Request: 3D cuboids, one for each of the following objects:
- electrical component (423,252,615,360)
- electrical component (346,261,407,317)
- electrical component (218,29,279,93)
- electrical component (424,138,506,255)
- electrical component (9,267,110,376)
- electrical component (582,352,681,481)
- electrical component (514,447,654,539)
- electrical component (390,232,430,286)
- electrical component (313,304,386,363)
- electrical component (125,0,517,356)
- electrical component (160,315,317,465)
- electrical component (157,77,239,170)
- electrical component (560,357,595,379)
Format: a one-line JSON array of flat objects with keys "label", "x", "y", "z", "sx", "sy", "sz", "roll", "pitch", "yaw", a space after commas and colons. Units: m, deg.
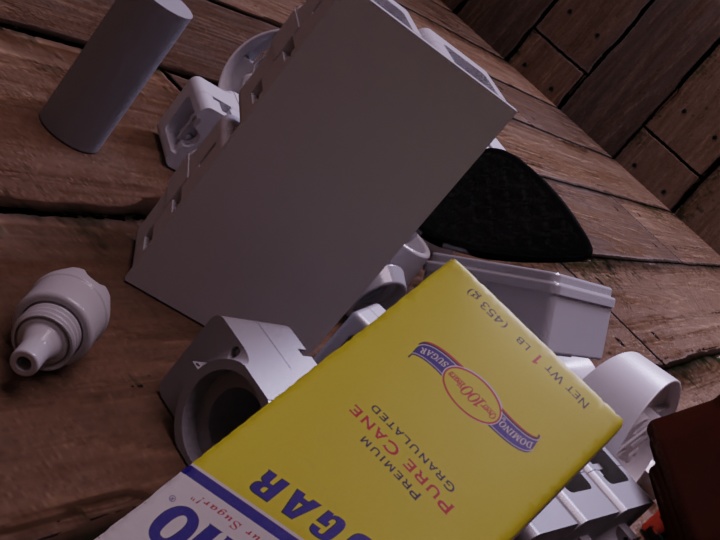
[{"label": "electrical component", "x": 0.114, "y": 0.028, "z": 0.785, "sx": 0.109, "sy": 0.056, "sz": 0.109, "roll": 11, "pitch": -1, "yaw": 35}, {"label": "electrical component", "x": 0.000, "y": 0.000, "z": 0.704, "sx": 0.048, "sy": 0.066, "sz": 0.055, "roll": -16, "pitch": 59, "yaw": -22}, {"label": "electrical component", "x": -0.058, "y": -0.138, "z": 0.846, "sx": 0.099, "sy": 0.099, "sz": 0.064, "roll": 42, "pitch": 12, "yaw": 4}, {"label": "electrical component", "x": 0.074, "y": -0.084, "z": 0.952, "sx": 0.056, "sy": 0.108, "sz": 0.108, "roll": 29, "pitch": 21, "yaw": -38}, {"label": "electrical component", "x": -0.125, "y": 0.024, "z": 0.437, "sx": 0.035, "sy": 0.035, "sz": 0.061, "roll": 37, "pitch": 21, "yaw": -10}, {"label": "electrical component", "x": 0.181, "y": 0.108, "z": 0.745, "sx": 0.099, "sy": 0.099, "sz": 0.064, "roll": 16, "pitch": 23, "yaw": -51}, {"label": "electrical component", "x": 0.066, "y": 0.124, "z": 0.489, "sx": 0.061, "sy": 0.089, "sz": 0.150, "roll": 50, "pitch": 21, "yaw": 27}, {"label": "electrical component", "x": 0.017, "y": -0.009, "z": 0.766, "sx": 0.055, "sy": 0.047, "sz": 0.055, "roll": 35, "pitch": 19, "yaw": -14}, {"label": "electrical component", "x": 0.025, "y": 0.063, "z": 0.617, "sx": 0.083, "sy": 0.047, "sz": 0.076, "roll": 44, "pitch": 19, "yaw": 11}, {"label": "electrical component", "x": -0.025, "y": -0.050, "z": 0.560, "sx": 0.105, "sy": 0.186, "sz": 0.060, "roll": 32, "pitch": 20, "yaw": -22}, {"label": "electrical component", "x": -0.042, "y": 0.068, "z": 0.471, "sx": 0.056, "sy": 0.050, "sz": 0.089, "roll": 14, "pitch": 32, "yaw": -54}, {"label": "electrical component", "x": -0.087, "y": -0.085, "z": 0.734, "sx": 0.089, "sy": 0.050, "sz": 0.055, "roll": 28, "pitch": 22, "yaw": -33}, {"label": "electrical component", "x": 0.146, "y": 0.083, "z": 0.818, "sx": 0.065, "sy": 0.044, "sz": 0.044, "roll": 9, "pitch": 35, "yaw": -49}]
